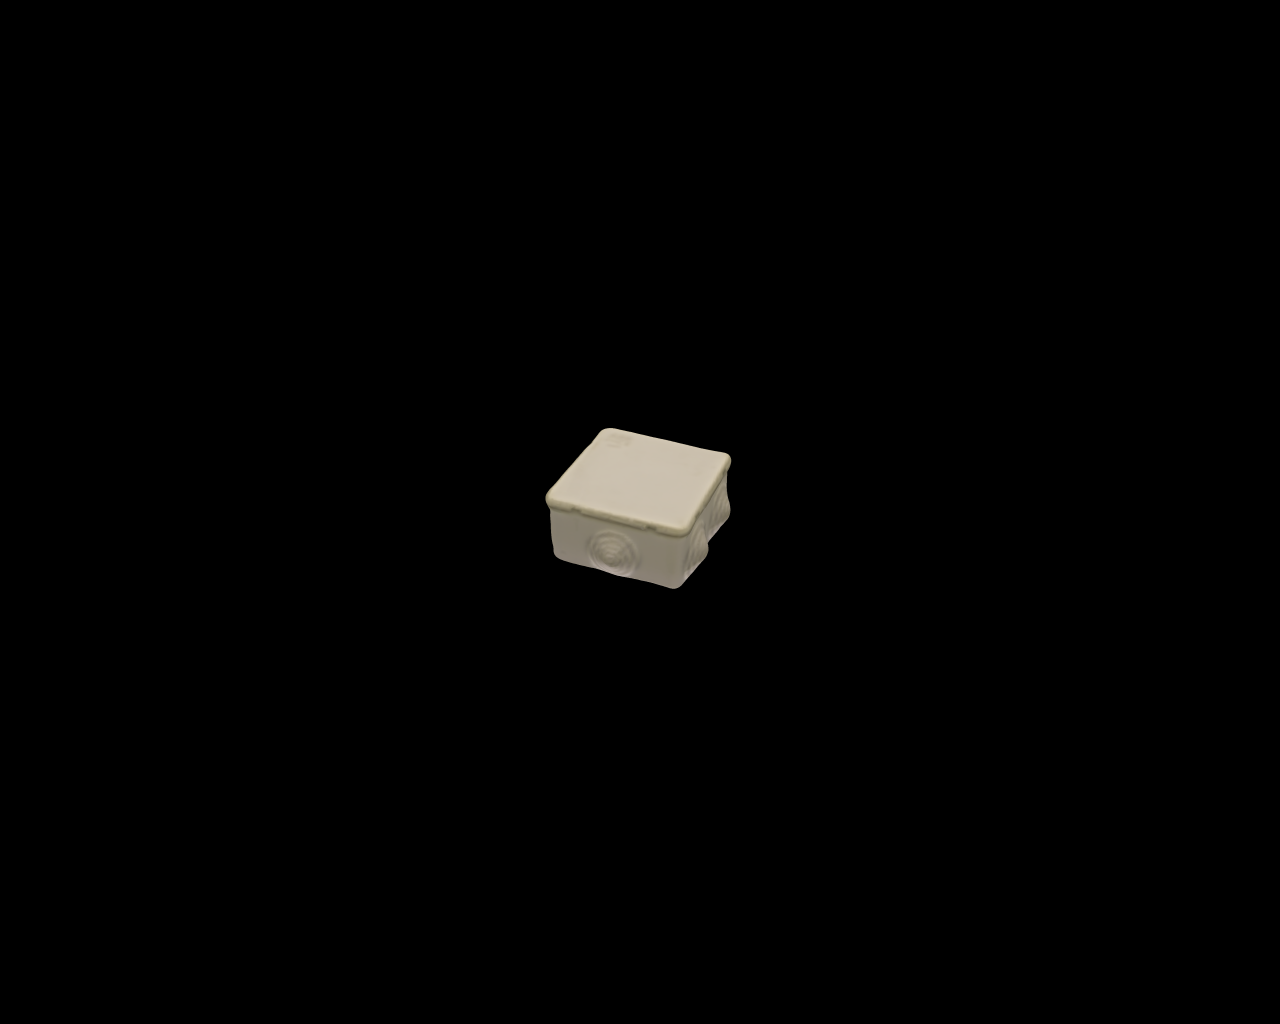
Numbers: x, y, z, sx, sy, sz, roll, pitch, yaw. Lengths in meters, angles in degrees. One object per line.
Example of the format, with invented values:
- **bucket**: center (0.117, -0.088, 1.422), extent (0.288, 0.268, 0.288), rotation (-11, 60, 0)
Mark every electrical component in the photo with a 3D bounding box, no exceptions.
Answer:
- **electrical component**: center (0.001, -0.003, 0.650), extent (0.100, 0.048, 0.100), rotation (13, 38, 18)
